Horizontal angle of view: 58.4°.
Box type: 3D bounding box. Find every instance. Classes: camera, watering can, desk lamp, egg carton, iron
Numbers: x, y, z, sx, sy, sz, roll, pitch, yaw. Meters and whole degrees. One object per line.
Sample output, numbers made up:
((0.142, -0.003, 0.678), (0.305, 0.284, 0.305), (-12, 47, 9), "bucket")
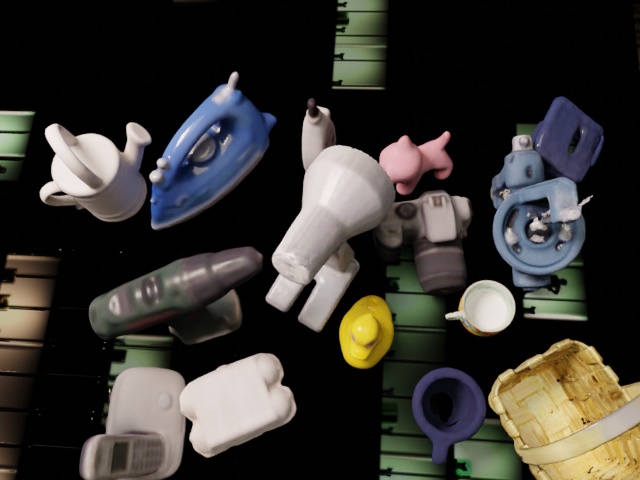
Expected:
((0.152, 0.007, 0.817), (0.143, 0.101, 0.137), (-7, 72, 2), "camera")
((-0.331, -0.110, 0.840), (0.100, 0.194, 0.173), (34, 78, 14), "watering can")
((0.007, 0.003, 0.769), (0.117, 0.213, 0.203), (28, 77, 12), "desk lamp")
((-0.113, 0.223, 0.784), (0.150, 0.069, 0.107), (-24, 72, -4), "egg carton")
((-0.185, -0.133, 0.864), (0.118, 0.141, 0.258), (36, 78, 14), "iron")

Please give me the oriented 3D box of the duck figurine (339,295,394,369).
((0.065, 0.124, 0.794), (0.077, 0.086, 0.104), (15, 74, 9), "duck figurine")

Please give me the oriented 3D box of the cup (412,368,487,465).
((0.161, 0.231, 0.748), (0.091, 0.095, 0.118), (11, 74, 8), "cup")

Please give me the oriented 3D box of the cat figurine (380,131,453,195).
((0.139, -0.121, 0.849), (0.128, 0.118, 0.067), (-27, 72, -4), "cat figurine")

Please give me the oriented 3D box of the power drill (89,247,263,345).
((-0.170, 0.079, 0.761), (0.229, 0.208, 0.075), (-19, 72, -2), "power drill")

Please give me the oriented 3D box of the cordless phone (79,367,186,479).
((-0.240, 0.234, 0.729), (0.094, 0.185, 0.147), (-4, 72, 3), "cordless phone")

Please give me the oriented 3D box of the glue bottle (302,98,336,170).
((-0.004, -0.159, 0.843), (0.037, 0.173, 0.078), (14, 74, 9), "glue bottle")

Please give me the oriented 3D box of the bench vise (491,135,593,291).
((0.279, -0.051, 0.763), (0.121, 0.220, 0.207), (-21, 72, -2), "bench vise")

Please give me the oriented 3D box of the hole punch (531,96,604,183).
((0.368, -0.145, 0.854), (0.101, 0.091, 0.109), (26, 76, 12), "hole punch")
